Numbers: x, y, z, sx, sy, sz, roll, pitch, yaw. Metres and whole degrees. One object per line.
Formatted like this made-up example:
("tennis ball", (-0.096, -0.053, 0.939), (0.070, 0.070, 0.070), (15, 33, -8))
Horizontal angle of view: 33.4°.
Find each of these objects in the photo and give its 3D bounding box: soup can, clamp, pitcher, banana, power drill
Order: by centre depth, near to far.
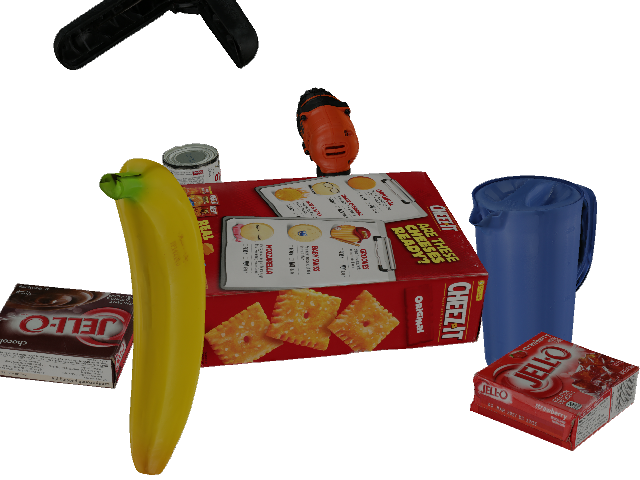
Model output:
("banana", (-0.085, 0.031, 0.541), (0.037, 0.198, 0.069), (18, 41, 23))
("clamp", (-0.076, -0.155, 0.655), (0.120, 0.171, 0.039), (12, -41, 13))
("power drill", (0.011, -0.050, 1.061), (0.057, 0.188, 0.184), (-9, 21, -1))
("soup can", (-0.150, -0.056, 1.262), (0.068, 0.102, 0.068), (-2, 28, 1))
("pitcher", (0.268, 0.045, 1.336), (0.149, 0.243, 0.145), (1, 22, 14))

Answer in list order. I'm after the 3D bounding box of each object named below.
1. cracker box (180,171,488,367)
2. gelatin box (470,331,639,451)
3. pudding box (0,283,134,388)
("cracker box", (0.000, 0.018, 0.824), (0.213, 0.072, 0.164), (-4, 32, -11))
("gelatin box", (0.150, 0.094, 0.683), (0.073, 0.030, 0.089), (19, 26, 37))
("pudding box", (-0.217, 0.080, 0.902), (0.113, 0.039, 0.090), (4, 31, 4))
